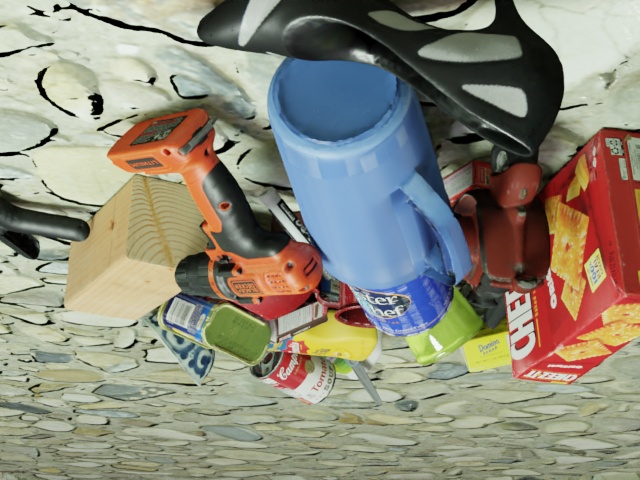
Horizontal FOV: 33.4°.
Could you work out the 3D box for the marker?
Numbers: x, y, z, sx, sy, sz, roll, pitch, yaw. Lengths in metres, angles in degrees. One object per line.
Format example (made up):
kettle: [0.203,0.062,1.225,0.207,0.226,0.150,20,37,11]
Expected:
marker: [-0.019,-0.004,1.086,0.020,0.020,0.121,-19,118,44]

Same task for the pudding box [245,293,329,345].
pudding box: [-0.059,0.078,1.266,0.114,0.039,0.089,23,-149,39]

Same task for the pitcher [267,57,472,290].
pitcher: [0.042,-0.055,0.868,0.149,0.145,0.242,-4,156,10]

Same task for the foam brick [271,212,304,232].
foam brick: [-0.008,0.001,1.144,0.078,0.053,0.051,-6,159,19]

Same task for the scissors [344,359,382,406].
scissors: [0.055,0.148,1.461,0.096,0.016,0.201,-37,119,18]

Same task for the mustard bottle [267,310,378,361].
mustard bottle: [-0.029,0.115,1.345,0.191,0.058,0.096,7,161,-13]

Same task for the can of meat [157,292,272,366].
can of meat: [-0.114,0.094,1.181,0.084,0.057,0.102,17,169,46]

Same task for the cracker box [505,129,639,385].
cracker box: [0.242,0.022,0.987,0.072,0.164,0.214,7,152,-15]

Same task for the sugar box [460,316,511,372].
sugar box: [0.224,0.124,1.367,0.093,0.048,0.176,-13,-175,4]

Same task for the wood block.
wood block: [-0.197,0.014,1.138,0.090,0.091,0.206,12,158,-27]

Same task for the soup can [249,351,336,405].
soup can: [-0.036,0.173,1.434,0.069,0.068,0.102,-18,140,43]

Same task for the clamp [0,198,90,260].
clamp: [-0.344,-0.018,1.135,0.171,0.039,0.120,21,148,-29]

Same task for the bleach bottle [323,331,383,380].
bleach bottle: [-0.044,0.136,1.494,0.250,0.068,0.103,11,145,-20]

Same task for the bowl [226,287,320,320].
bowl: [-0.083,0.044,1.169,0.162,0.055,0.162,26,174,3]

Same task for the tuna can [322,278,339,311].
tuna can: [-0.009,0.065,1.345,0.086,0.034,0.086,1,160,0]

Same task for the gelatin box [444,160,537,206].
gelatin box: [0.156,-0.043,1.043,0.073,0.030,0.089,12,157,-24]

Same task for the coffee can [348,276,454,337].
coffee can: [0.075,0.026,1.101,0.103,0.103,0.140,-5,149,17]

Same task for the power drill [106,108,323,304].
power drill: [-0.104,-0.022,0.948,0.185,0.057,0.187,-7,128,44]

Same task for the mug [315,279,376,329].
mug: [0.051,0.051,1.234,0.117,0.081,0.093,0,160,3]

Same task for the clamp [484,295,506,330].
clamp: [0.246,0.041,1.187,0.165,0.036,0.210,-2,145,22]
